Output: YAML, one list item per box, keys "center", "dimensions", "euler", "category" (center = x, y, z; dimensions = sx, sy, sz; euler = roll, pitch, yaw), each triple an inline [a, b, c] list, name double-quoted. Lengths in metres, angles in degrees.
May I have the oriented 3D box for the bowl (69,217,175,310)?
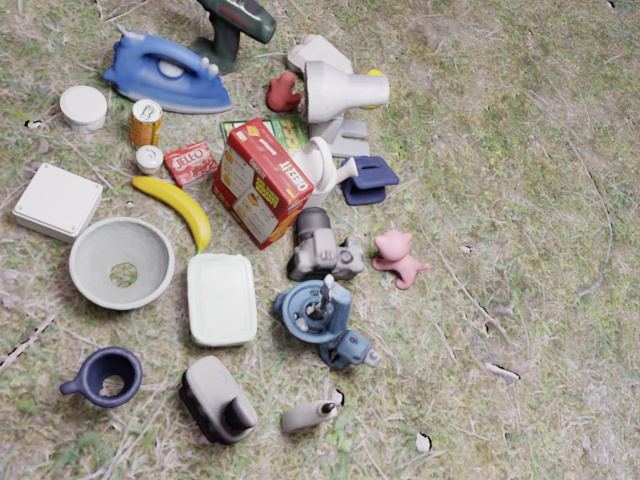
- center: [-0.338, 0.049, 0.981]
  dimensions: [0.168, 0.074, 0.167]
  euler: [8, 65, -17]
  category: "bowl"

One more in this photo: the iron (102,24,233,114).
- center: [-0.287, -0.339, 1.132]
  dimensions: [0.259, 0.141, 0.118]
  euler: [14, 63, -14]
  category: "iron"

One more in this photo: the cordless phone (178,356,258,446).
- center: [-0.150, 0.245, 0.902]
  dimensions: [0.094, 0.185, 0.147]
  euler: [-35, 83, -29]
  category: "cordless phone"

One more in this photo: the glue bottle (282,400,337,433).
- center: [-0.007, 0.286, 0.945]
  dimensions: [0.078, 0.173, 0.037]
  euler: [-6, 70, -22]
  category: "glue bottle"

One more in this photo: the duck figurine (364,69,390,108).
- center: [0.121, -0.357, 1.325]
  dimensions: [0.105, 0.086, 0.077]
  euler: [0, 67, -20]
  category: "duck figurine"

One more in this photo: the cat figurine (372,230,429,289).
- center: [0.161, 0.029, 1.152]
  dimensions: [0.128, 0.117, 0.067]
  euler: [35, 60, -3]
  category: "cat figurine"

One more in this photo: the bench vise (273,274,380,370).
- center: [0.032, 0.133, 1.000]
  dimensions: [0.207, 0.219, 0.121]
  euler: [24, 61, -9]
  category: "bench vise"

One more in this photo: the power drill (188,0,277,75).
- center: [-0.210, -0.443, 1.168]
  dimensions: [0.230, 0.208, 0.075]
  euler: [22, 62, -10]
  category: "power drill"

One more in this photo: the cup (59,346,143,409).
- center: [-0.339, 0.224, 0.892]
  dimensions: [0.118, 0.094, 0.091]
  euler: [-12, 72, -25]
  category: "cup"

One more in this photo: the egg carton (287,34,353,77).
- center: [0.002, -0.397, 1.307]
  dimensions: [0.150, 0.069, 0.107]
  euler: [40, 60, 0]
  category: "egg carton"

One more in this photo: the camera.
- center: [0.010, 0.004, 1.117]
  dimensions: [0.143, 0.100, 0.137]
  euler: [0, 67, -20]
  category: "camera"

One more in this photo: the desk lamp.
- center: [0.041, -0.272, 1.184]
  dimensions: [0.204, 0.213, 0.118]
  euler: [3, 66, -19]
  category: "desk lamp"

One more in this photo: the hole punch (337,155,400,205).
- center: [0.099, -0.137, 1.218]
  dimensions: [0.109, 0.091, 0.101]
  euler: [-10, 71, -24]
  category: "hole punch"

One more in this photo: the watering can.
- center: [-0.012, -0.130, 1.113]
  dimensions: [0.173, 0.193, 0.101]
  euler: [-32, 81, -29]
  category: "watering can"

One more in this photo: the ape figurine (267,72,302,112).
- center: [-0.076, -0.325, 1.234]
  dimensions: [0.078, 0.092, 0.076]
  euler: [48, 60, 4]
  category: "ape figurine"
